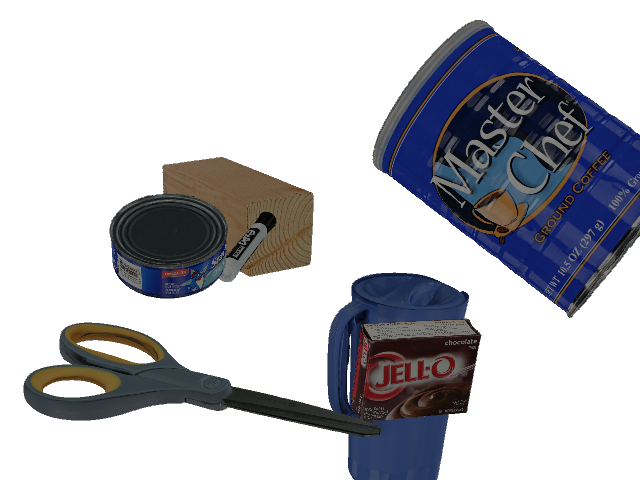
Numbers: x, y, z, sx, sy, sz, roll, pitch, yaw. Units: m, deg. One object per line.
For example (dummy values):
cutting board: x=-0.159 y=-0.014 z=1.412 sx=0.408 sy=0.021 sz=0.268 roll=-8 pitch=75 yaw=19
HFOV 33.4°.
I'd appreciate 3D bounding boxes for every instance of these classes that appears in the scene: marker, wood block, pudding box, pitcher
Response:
marker: x=-0.069 y=0.004 z=1.023 sx=0.020 sy=0.020 sz=0.121 roll=0 pitch=26 yaw=19
wood block: x=-0.104 y=-0.033 z=1.291 sx=0.090 sy=0.090 sz=0.206 roll=-10 pitch=21 yaw=-34
pudding box: x=0.090 y=0.122 z=1.015 sx=0.113 sy=0.090 sz=0.039 roll=-3 pitch=28 yaw=-18
pitcher: x=0.085 y=0.167 z=1.232 sx=0.149 sy=0.243 sz=0.145 roll=6 pitch=15 yaw=6

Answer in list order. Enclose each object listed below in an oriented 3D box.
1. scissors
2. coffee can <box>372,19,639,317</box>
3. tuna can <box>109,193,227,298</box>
scissors: x=-0.077 y=0.089 z=0.581 sx=0.202 sy=0.016 sz=0.096 roll=18 pitch=29 yaw=30
coffee can: x=0.114 y=-0.040 z=0.592 sx=0.140 sy=0.103 sz=0.102 roll=39 pitch=11 yaw=14
tuna can: x=-0.112 y=0.004 z=0.788 sx=0.086 sy=0.034 sz=0.086 roll=3 pitch=39 yaw=-3
